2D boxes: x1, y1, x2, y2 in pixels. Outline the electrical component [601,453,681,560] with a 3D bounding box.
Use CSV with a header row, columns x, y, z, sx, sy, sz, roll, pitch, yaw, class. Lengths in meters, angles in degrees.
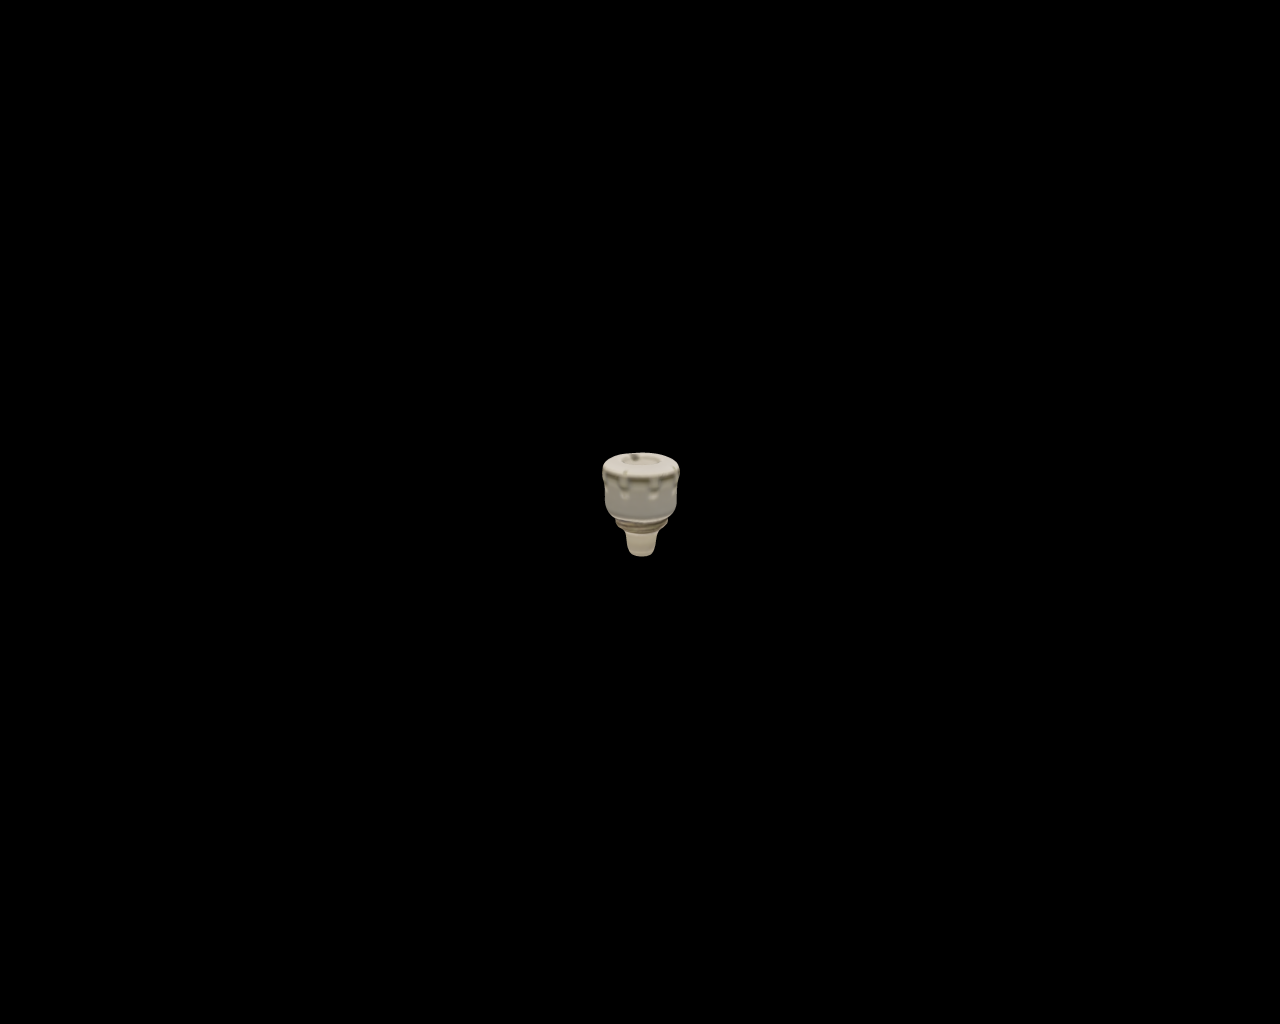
x,y,z,sx,sy,sz,roll,pitch,yaw,class
0.001,-0.003,0.650,0.048,0.062,0.048,0,18,0,electrical component
